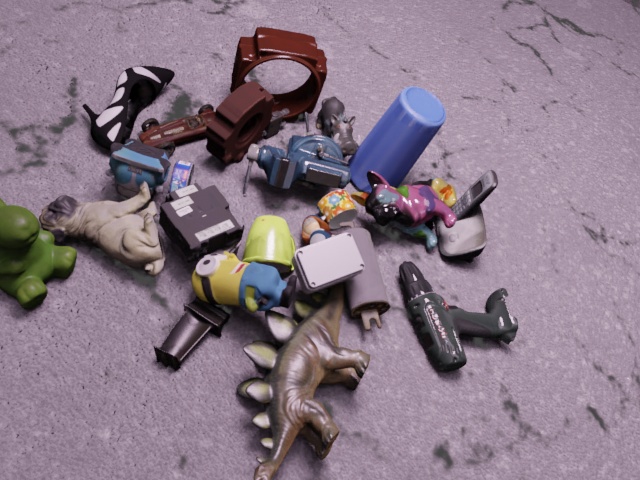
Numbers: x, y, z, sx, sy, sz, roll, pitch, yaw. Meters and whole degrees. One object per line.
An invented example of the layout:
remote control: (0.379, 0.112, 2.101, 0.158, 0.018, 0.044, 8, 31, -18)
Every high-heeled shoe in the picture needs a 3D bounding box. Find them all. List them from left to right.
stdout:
high-heeled shoe: (-0.379, -0.280, 1.134, 0.249, 0.086, 0.145, -38, 70, -28)

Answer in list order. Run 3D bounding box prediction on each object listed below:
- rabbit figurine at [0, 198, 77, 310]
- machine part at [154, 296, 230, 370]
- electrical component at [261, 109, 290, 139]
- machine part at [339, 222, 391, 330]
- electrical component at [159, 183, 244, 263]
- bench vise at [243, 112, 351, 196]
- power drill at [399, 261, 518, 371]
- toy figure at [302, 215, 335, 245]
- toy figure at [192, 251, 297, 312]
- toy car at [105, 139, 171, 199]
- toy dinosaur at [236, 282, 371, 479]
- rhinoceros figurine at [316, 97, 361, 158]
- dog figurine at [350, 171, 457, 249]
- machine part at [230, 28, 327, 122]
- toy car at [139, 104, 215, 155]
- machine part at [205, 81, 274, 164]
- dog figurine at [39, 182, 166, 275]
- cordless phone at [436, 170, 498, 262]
rabbit figurine: (-0.472, -0.003, 0.842, 0.159, 0.170, 0.121, 37, 51, 8)
machine part: (-0.217, 0.155, 0.903, 0.084, 0.039, 0.139, 39, 50, 3)
electrical component: (-0.110, -0.265, 1.230, 0.021, 0.063, 0.094, 44, 54, 14)
machine part: (0.080, 0.063, 1.048, 0.079, 0.079, 0.243, 1, 54, -19)
electrical component: (-0.217, -0.038, 0.955, 0.115, 0.058, 0.134, -24, 66, -34)
bench vise: (-0.046, -0.178, 1.161, 0.224, 0.128, 0.241, 3, 31, -3)
power drill: (0.275, 0.137, 1.063, 0.207, 0.086, 0.232, 2, 56, -23)
toy figure: (0.000, -0.003, 1.055, 0.064, 0.057, 0.155, -19, 46, -8)
toy figure: (-0.131, 0.077, 0.907, 0.180, 0.089, 0.082, 14, 6, 10)
toy car: (-0.345, -0.127, 1.017, 0.109, 0.102, 0.162, 19, 12, -17)
toy dinosaur: (-0.019, 0.194, 0.904, 0.199, 0.105, 0.471, 26, 40, 5)
rhinoceros figurine: (0.045, -0.257, 1.250, 0.073, 0.112, 0.190, 5, 46, -19)
dog figurine: (0.179, -0.088, 1.149, 0.219, 0.108, 0.191, 26, 45, -15)
machine part: (-0.095, -0.368, 1.222, 0.201, 0.201, 0.087, 5, 56, -17)
toy car: (-0.288, -0.240, 1.159, 0.202, 0.053, 0.089, -23, 68, -33)
machine part: (-0.165, -0.242, 1.124, 0.056, 0.179, 0.179, 38, 52, 8)
dog figurine: (-0.378, -0.002, 0.936, 0.191, 0.121, 0.172, -15, 57, -12)
cordless phone: (0.332, -0.049, 1.152, 0.089, 0.184, 0.147, 15, 51, -14)
